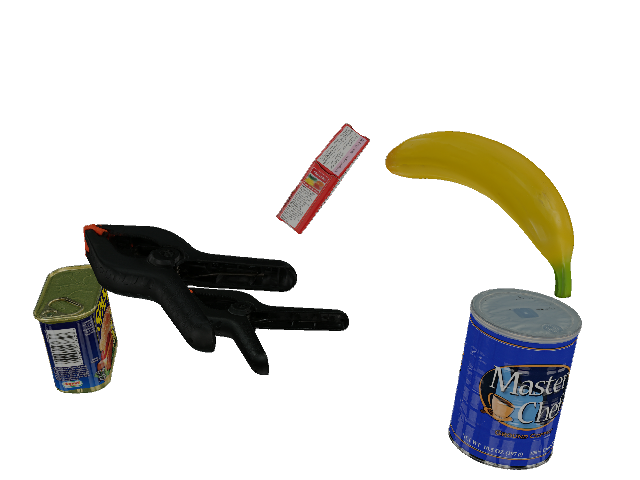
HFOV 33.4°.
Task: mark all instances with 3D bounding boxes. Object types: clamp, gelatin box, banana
[{"bbox_3d":[-0.094,0.097,1.256,0.210,0.036,0.164,13,23,27],"label":"clamp"},{"bbox_3d":[0.002,-0.057,0.959,0.030,0.073,0.089,36,36,-1],"label":"gelatin box"},{"bbox_3d":[0.115,-0.038,0.760,0.037,0.070,0.198,10,24,-42],"label":"banana"},{"bbox_3d":[-0.106,0.023,0.824,0.172,0.039,0.120,28,31,30],"label":"clamp"}]

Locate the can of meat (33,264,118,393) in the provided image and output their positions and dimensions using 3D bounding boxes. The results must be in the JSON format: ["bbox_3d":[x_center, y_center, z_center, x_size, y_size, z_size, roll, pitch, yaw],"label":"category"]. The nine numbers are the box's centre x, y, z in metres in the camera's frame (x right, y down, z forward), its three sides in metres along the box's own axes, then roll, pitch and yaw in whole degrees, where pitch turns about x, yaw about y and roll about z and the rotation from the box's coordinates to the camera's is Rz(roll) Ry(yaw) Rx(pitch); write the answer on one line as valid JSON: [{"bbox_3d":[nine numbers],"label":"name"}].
[{"bbox_3d":[-0.225,0.083,0.999,0.057,0.084,0.102,-6,26,0],"label":"can of meat"}]

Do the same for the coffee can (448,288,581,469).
[{"bbox_3d":[0.183,0.130,1.012,0.103,0.140,0.103,6,22,-3],"label":"coffee can"}]
